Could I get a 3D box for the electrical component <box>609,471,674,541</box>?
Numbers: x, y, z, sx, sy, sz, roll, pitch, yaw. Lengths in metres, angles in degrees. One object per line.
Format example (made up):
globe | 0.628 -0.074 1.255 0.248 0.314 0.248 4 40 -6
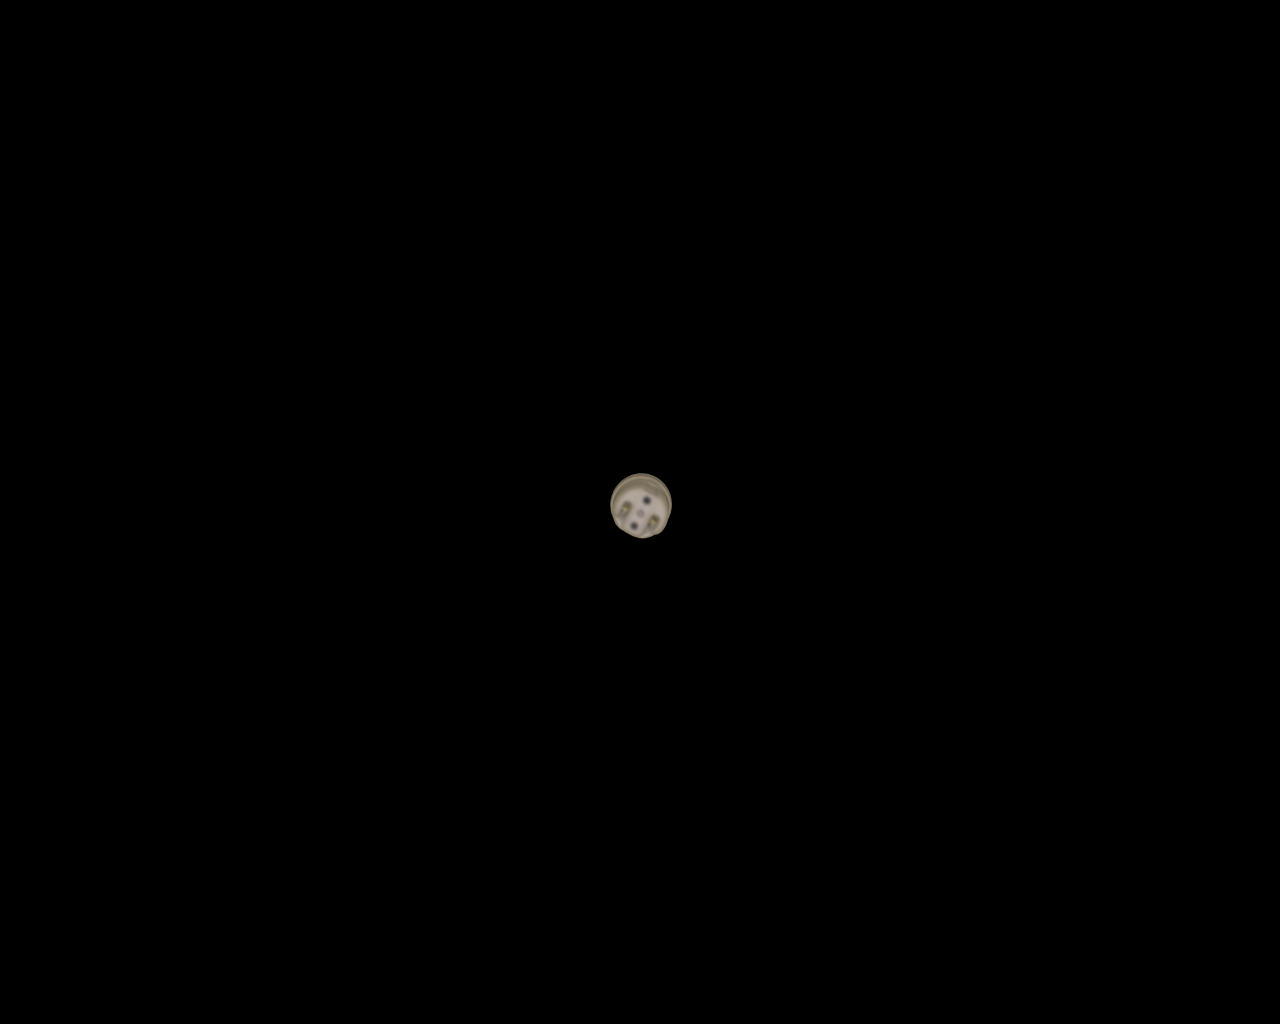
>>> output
electrical component | 0.001 -0.003 0.650 0.040 0.040 0.046 0 8 0
